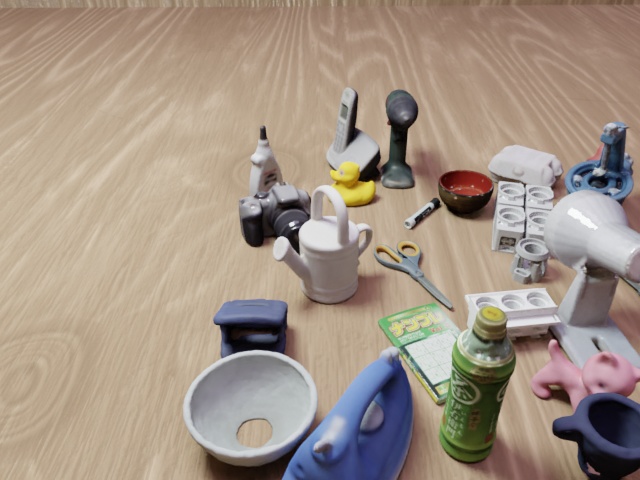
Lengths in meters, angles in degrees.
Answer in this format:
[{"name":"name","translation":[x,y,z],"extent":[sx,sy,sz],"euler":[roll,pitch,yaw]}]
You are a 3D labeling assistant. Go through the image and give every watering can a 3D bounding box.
[{"name":"watering can","translation":[0.010,0.004,0.940],"extent":[0.100,0.194,0.173],"euler":[24,42,31]}]

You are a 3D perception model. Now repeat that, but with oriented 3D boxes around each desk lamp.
[{"name":"desk lamp","translation":[0.414,0.057,0.844],"extent":[0.118,0.214,0.203],"euler":[-5,35,-6]}]

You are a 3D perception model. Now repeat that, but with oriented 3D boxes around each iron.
[{"name":"iron","translation":[0.054,0.209,0.695],"extent":[0.118,0.141,0.259],"euler":[18,39,24]}]

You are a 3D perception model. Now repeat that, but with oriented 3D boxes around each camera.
[{"name":"camera","translation":[-0.074,-0.040,1.086],"extent":[0.143,0.101,0.136],"euler":[-11,37,-15]}]

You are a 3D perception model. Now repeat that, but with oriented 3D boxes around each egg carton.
[{"name":"egg carton","translation":[0.455,-0.156,1.272],"extent":[0.149,0.069,0.107],"euler":[24,42,30]}]

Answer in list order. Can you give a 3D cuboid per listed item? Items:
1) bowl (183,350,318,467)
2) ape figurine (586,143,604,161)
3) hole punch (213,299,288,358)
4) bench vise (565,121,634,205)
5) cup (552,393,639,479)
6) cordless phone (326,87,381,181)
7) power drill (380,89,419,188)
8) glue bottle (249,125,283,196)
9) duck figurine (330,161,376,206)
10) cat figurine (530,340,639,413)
[{"name":"bowl","translation":[-0.085,0.225,0.732],"extent":[0.167,0.075,0.167],"euler":[0,35,0]},{"name":"ape figurine","translation":[0.629,-0.171,1.272],"extent":[0.076,0.092,0.077],"euler":[-20,39,-25]},{"name":"hole punch","translation":[-0.104,0.121,0.866],"extent":[0.108,0.091,0.101],"euler":[0,35,0]},{"name":"bench vise","translation":[0.556,-0.146,1.126],"extent":[0.121,0.220,0.208],"euler":[16,39,23]},{"name":"cup","translation":[0.330,0.245,0.681],"extent":[0.117,0.095,0.091],"euler":[1,35,2]},{"name":"cordless phone","translation":[0.077,-0.238,1.292],"extent":[0.094,0.185,0.147],"euler":[-18,39,-23]},{"name":"power drill","translation":[0.175,-0.224,1.251],"extent":[0.075,0.209,0.229],"euler":[0,35,1]},{"name":"glue bottle","translation":[-0.114,-0.156,1.188],"extent":[0.037,0.173,0.078],"euler":[26,43,33]},{"name":"duck figurine","translation":[0.067,-0.125,1.218],"extent":[0.104,0.086,0.077],"euler":[2,35,4]},{"name":"cat figurine","translation":[0.356,0.177,0.757],"extent":[0.127,0.118,0.067],"euler":[29,45,35]}]
